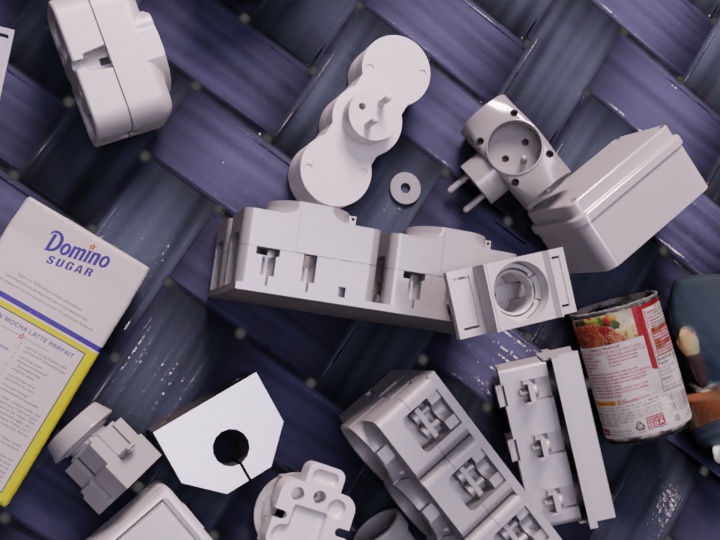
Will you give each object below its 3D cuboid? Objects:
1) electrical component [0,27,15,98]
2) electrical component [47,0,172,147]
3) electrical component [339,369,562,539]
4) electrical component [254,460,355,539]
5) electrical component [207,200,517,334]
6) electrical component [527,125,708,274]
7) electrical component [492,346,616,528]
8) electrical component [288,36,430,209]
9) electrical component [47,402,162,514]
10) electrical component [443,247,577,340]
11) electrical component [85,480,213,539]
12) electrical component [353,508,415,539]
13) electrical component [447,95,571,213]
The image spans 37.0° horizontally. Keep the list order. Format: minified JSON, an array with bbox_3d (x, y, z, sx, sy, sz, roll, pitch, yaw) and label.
[{"bbox_3d":[-0.271,-0.100,0.680,0.079,0.063,0.121,12,82,-16],"label":"electrical component"},{"bbox_3d":[-0.165,-0.138,0.721,0.059,0.054,0.095,-20,92,-18],"label":"electrical component"},{"bbox_3d":[0.058,0.147,0.749,0.062,0.089,0.150,-39,97,-16],"label":"electrical component"},{"bbox_3d":[-0.041,0.169,0.734,0.058,0.057,0.078,21,80,-15],"label":"electrical component"},{"bbox_3d":[0.000,0.000,0.735,0.186,0.105,0.060,9,83,-17],"label":"electrical component"},{"bbox_3d":[0.193,-0.053,0.814,0.113,0.078,0.057,-38,100,-16],"label":"electrical component"},{"bbox_3d":[0.140,0.123,0.789,0.063,0.079,0.121,-13,89,4],"label":"electrical component"},{"bbox_3d":[0.005,-0.106,0.761,0.052,0.074,0.138,33,77,-12],"label":"electrical component"},{"bbox_3d":[-0.169,0.120,0.700,0.055,0.066,0.048,46,40,-1],"label":"electrical component"},{"bbox_3d":[0.089,0.015,0.670,0.081,0.064,0.042,-11,88,-18],"label":"electrical component"},{"bbox_3d":[-0.145,0.192,0.697,0.096,0.061,0.061,-40,98,-16],"label":"electrical component"},{"bbox_3d":[0.023,0.199,0.761,0.040,0.040,0.046,-37,102,-17],"label":"electrical component"},{"bbox_3d":[0.102,-0.076,0.801,0.079,0.044,0.077,-40,81,5],"label":"electrical component"}]
